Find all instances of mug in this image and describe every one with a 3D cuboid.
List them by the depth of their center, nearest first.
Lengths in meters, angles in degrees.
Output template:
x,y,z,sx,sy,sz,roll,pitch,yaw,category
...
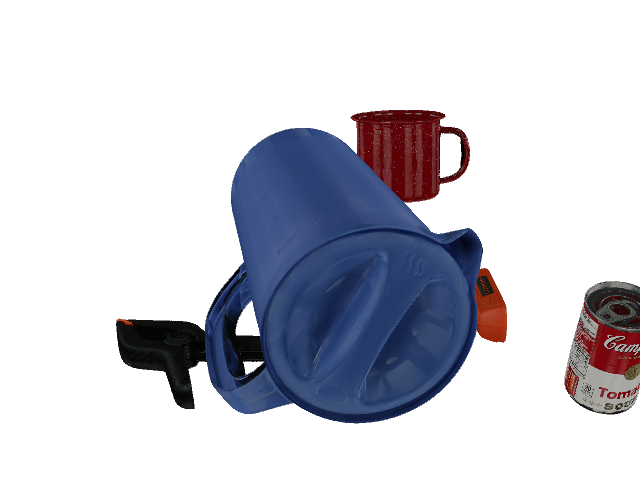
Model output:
x,y,z,sx,sy,sz,roll,pitch,yaw,category
0.090,-0.084,1.059,0.117,0.081,0.093,0,14,6,mug

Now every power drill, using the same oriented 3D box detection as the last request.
x,y,z,sx,sy,sz,roll,pitch,yaw,category
0.112,0.086,1.208,0.187,0.057,0.184,-3,27,-2,power drill

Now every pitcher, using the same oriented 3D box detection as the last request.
x,y,z,sx,sy,sz,roll,pitch,yaw,category
-0.003,0.013,0.735,0.149,0.145,0.243,5,22,-15,pitcher

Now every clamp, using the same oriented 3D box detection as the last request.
x,y,z,sx,sy,sz,roll,pitch,yaw,category
-0.145,0.117,1.089,0.210,0.036,0.164,9,19,34,clamp

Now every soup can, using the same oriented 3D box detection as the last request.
x,y,z,sx,sy,sz,roll,pitch,yaw,category
0.261,0.097,0.958,0.068,0.102,0.068,3,35,-2,soup can
